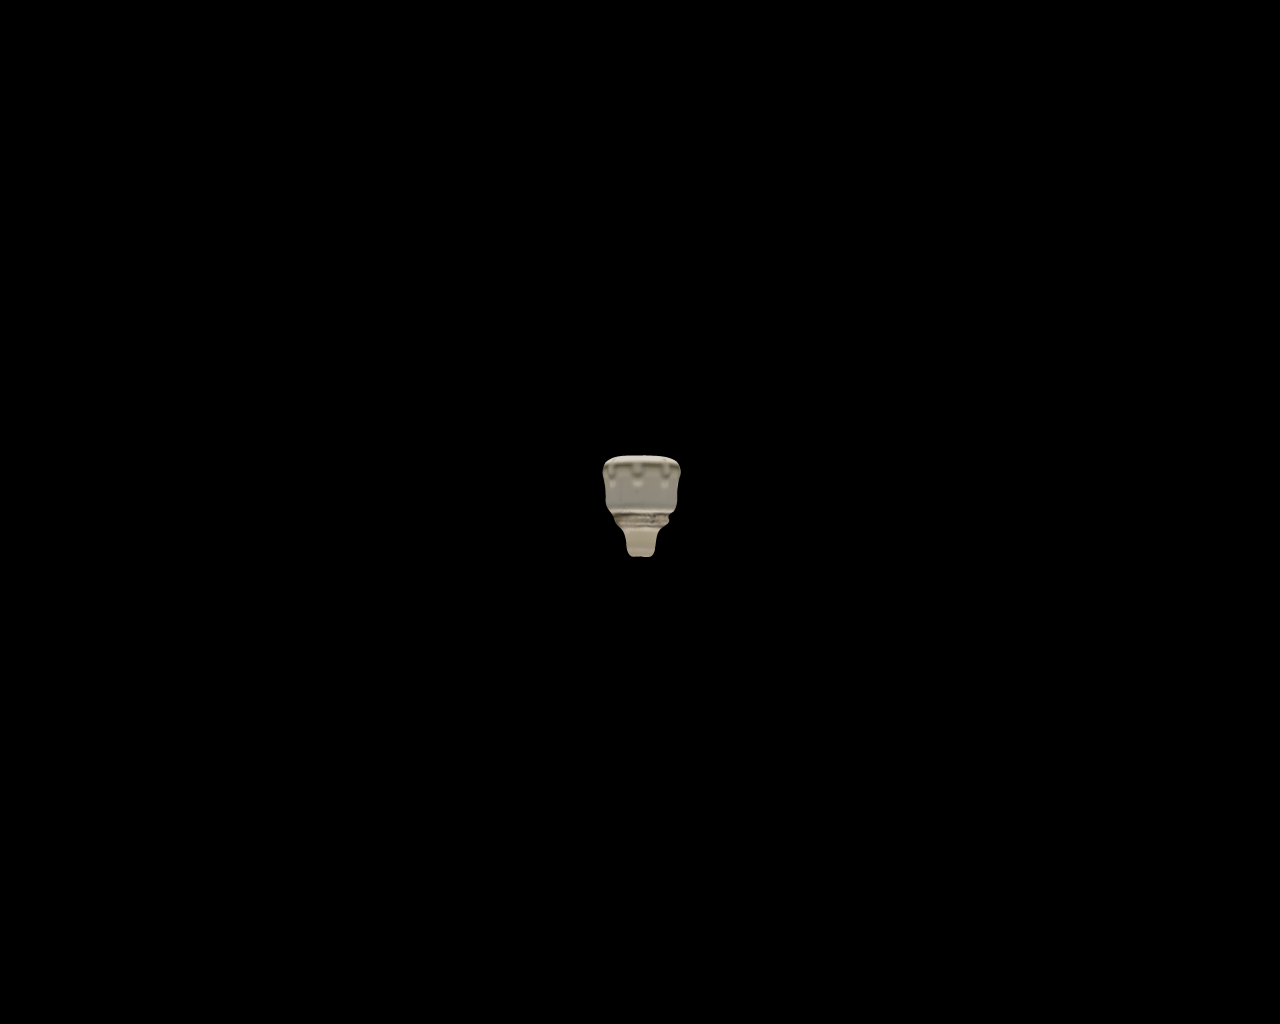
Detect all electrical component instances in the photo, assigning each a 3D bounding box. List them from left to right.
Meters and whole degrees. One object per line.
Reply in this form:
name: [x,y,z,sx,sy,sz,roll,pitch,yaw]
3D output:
electrical component: [0.001,-0.003,0.650,0.048,0.062,0.048,0,-3,0]
